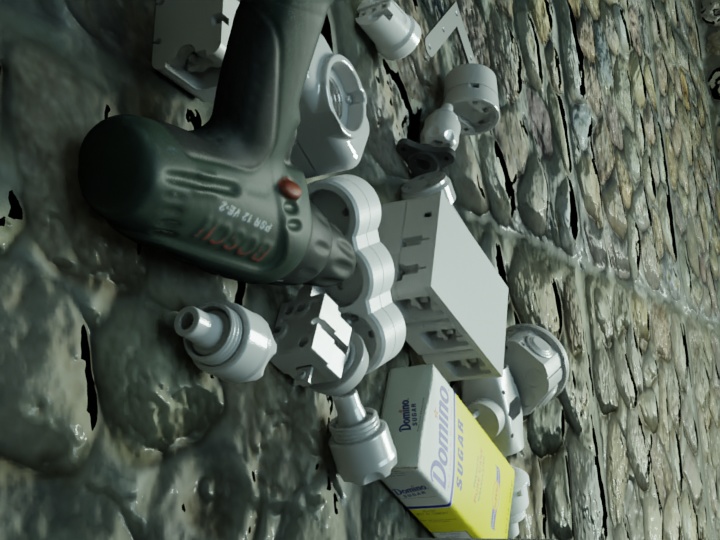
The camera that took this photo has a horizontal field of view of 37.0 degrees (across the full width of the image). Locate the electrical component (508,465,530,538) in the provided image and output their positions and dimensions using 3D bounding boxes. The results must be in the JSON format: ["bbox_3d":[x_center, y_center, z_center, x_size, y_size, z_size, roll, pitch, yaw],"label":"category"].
[{"bbox_3d":[0.132,0.211,0.973,0.048,0.048,0.062,-42,126,-59],"label":"electrical component"}]

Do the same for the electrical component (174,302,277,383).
[{"bbox_3d":[-0.080,0.038,0.610,0.062,0.043,0.043,35,51,-54],"label":"electrical component"}]

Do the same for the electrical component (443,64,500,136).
[{"bbox_3d":[0.106,-0.164,1.032,0.055,0.055,0.047,47,38,-48],"label":"electrical component"}]

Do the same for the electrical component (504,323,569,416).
[{"bbox_3d":[0.151,0.094,1.010,0.051,0.080,0.080,-26,105,-57],"label":"electrical component"}]

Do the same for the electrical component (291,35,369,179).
[{"bbox_3d":[-0.035,-0.112,0.729,0.095,0.059,0.053,59,34,-37],"label":"electrical component"}]

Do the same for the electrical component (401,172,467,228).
[{"bbox_3d":[0.063,-0.051,0.919,0.055,0.045,0.045,69,29,-22],"label":"electrical component"}]

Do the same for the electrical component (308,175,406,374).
[{"bbox_3d":[0.000,0.000,0.769,0.074,0.052,0.138,-23,103,-63],"label":"electrical component"}]

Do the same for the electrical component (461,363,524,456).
[{"bbox_3d":[0.113,0.131,0.961,0.079,0.043,0.077,-24,104,-62],"label":"electrical component"}]

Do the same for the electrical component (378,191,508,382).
[{"bbox_3d":[0.064,0.018,0.879,0.150,0.062,0.089,49,40,-46],"label":"electrical component"}]

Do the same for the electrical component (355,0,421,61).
[{"bbox_3d":[0.023,-0.204,0.896,0.046,0.040,0.040,39,48,-44],"label":"electrical component"}]

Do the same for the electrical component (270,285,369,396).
[{"bbox_3d":[-0.026,0.052,0.710,0.055,0.048,0.066,47,42,-37],"label":"electrical component"}]

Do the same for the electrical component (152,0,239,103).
[{"bbox_3d":[-0.086,-0.153,0.650,0.056,0.050,0.089,31,55,-57],"label":"electrical component"}]

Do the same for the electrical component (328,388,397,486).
[{"bbox_3d":[-0.002,0.113,0.741,0.043,0.043,0.062,-42,117,-59],"label":"electrical component"}]

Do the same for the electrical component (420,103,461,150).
[{"bbox_3d":[0.075,-0.131,0.981,0.035,0.035,0.061,60,30,-35],"label":"electrical component"}]

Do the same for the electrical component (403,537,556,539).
[{"bbox_3d":[0.086,0.235,0.787,0.078,0.121,0.063,61,35,-34],"label":"electrical component"}]
